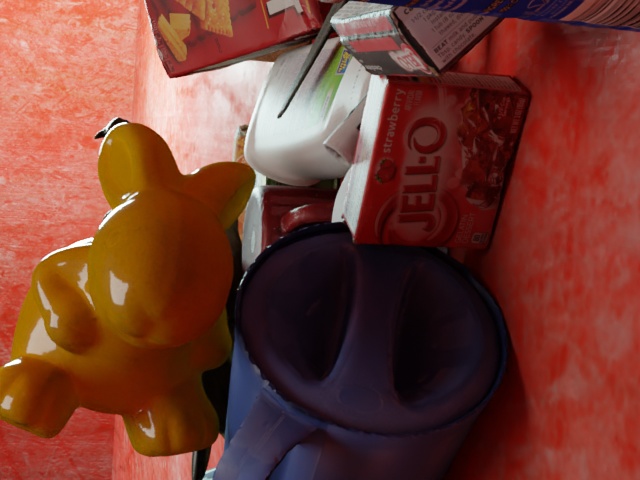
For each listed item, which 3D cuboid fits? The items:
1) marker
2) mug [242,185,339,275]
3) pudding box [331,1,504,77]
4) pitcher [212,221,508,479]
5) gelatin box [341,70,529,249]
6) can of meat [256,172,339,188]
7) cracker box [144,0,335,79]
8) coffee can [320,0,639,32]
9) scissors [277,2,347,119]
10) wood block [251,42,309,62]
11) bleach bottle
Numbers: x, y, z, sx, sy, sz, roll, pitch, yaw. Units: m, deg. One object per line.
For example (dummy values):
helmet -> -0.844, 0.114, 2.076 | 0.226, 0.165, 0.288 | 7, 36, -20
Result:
marker -> 0.047, -0.088, 0.550 | 0.121, 0.020, 0.020 | -49, 13, -7
mug -> -0.005, 0.001, 0.728 | 0.117, 0.081, 0.093 | 132, 139, -68
pudding box -> 0.065, -0.117, 0.454 | 0.113, 0.039, 0.090 | -44, 17, -4
pitcher -> 0.000, 0.121, 0.586 | 0.243, 0.149, 0.145 | 103, 161, -45
gelatin box -> 0.055, -0.039, 0.528 | 0.030, 0.073, 0.089 | -114, 31, -57
can of meat -> -0.022, -0.062, 0.852 | 0.084, 0.057, 0.102 | -163, 76, -76
cracker box -> -0.058, -0.215, 0.770 | 0.214, 0.071, 0.164 | -3, 104, 54
coffee can -> 0.072, -0.124, 0.353 | 0.103, 0.140, 0.103 | -177, 90, -75
scissors -> 0.031, -0.161, 0.637 | 0.096, 0.016, 0.202 | 25, 92, 63
wood block -> -0.061, -0.261, 0.969 | 0.091, 0.090, 0.206 | 108, 159, -44
bleach bottle -> 0.018, -0.081, 0.684 | 0.251, 0.068, 0.102 | -161, 88, -72
